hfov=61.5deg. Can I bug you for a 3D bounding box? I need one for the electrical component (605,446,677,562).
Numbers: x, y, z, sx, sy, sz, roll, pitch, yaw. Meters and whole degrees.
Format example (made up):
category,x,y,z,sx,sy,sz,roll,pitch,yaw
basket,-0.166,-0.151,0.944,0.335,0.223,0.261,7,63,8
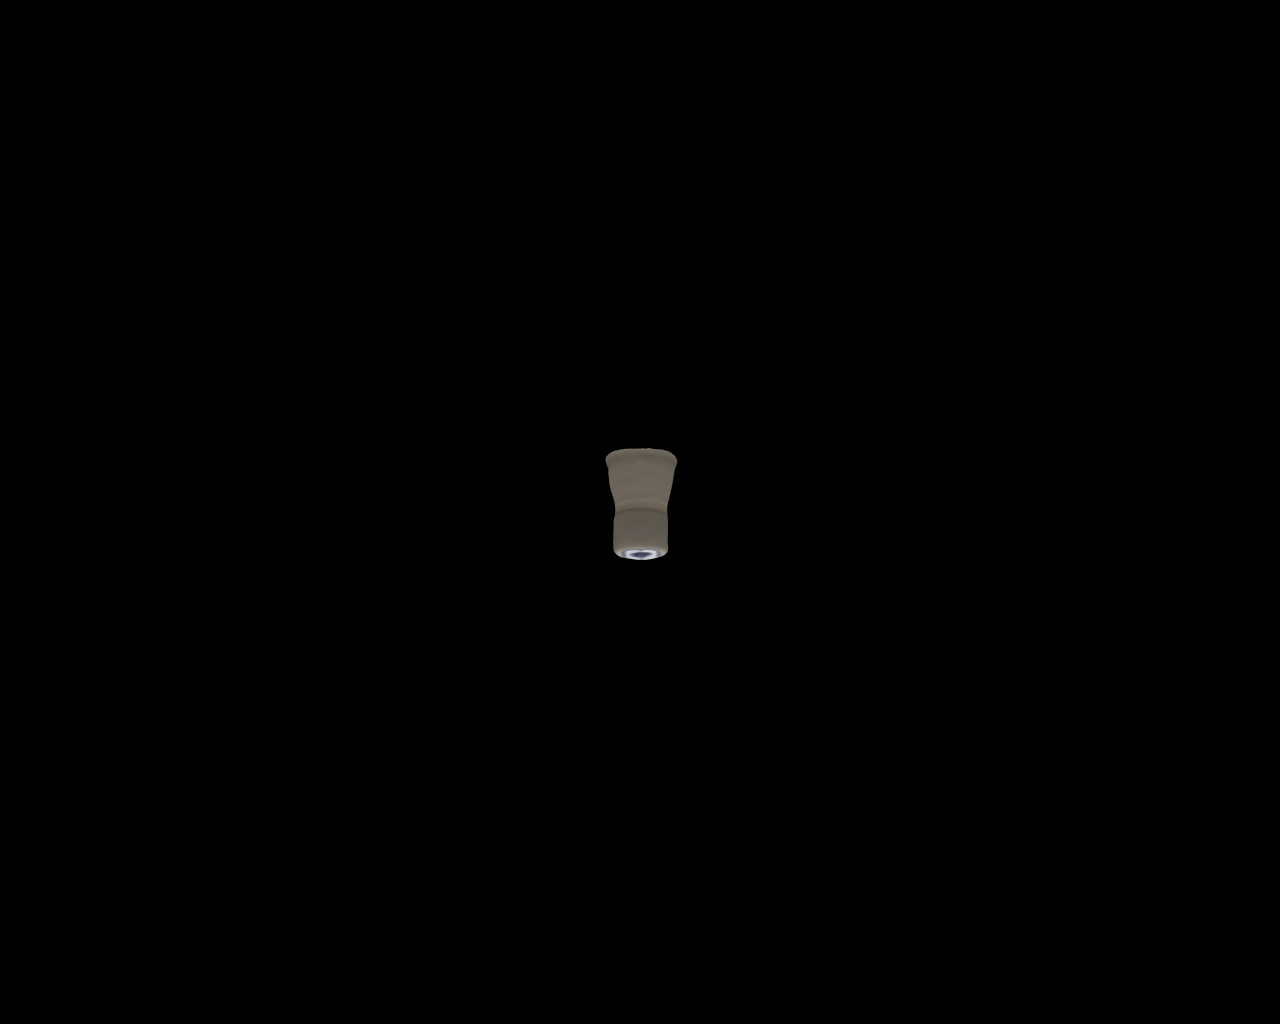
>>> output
category,x,y,z,sx,sy,sz,roll,pitch,yaw
electrical component,0.001,-0.003,0.650,0.044,0.065,0.044,0,-15,0
